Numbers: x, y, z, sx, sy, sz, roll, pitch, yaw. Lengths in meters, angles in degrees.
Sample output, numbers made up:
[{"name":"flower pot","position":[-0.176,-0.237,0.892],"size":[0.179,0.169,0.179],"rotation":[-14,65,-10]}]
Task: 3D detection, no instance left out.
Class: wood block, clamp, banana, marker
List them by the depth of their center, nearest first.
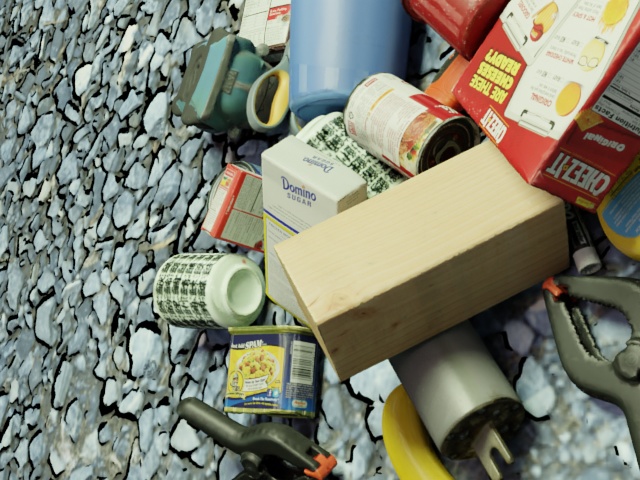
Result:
[{"name":"clamp","position":[0.242,0.083,0.763],"size":[0.165,0.036,0.210],"rotation":[-52,46,20]},{"name":"wood block","position":[0.082,0.014,0.839],"size":[0.206,0.090,0.091],"rotation":[-27,50,-4]},{"name":"marker","position":[0.197,-0.027,0.859],"size":[0.020,0.020,0.121],"rotation":[-36,53,32]},{"name":"banana","position":[0.097,0.189,0.877],"size":[0.070,0.037,0.198],"rotation":[-49,47,23]},{"name":"clamp","position":[-0.064,0.198,1.007],"size":[0.172,0.120,0.039],"rotation":[-13,24,39]}]

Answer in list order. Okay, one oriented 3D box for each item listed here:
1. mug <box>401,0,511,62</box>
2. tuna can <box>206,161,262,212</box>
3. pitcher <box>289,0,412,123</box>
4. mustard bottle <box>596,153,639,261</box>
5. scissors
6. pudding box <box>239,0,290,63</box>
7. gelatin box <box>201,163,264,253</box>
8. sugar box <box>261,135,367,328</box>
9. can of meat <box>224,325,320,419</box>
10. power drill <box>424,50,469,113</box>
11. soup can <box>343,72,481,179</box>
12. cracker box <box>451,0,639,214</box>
[{"name":"mug","position":[0.123,-0.202,0.850],"size":[0.093,0.117,0.082],"rotation":[-30,53,-9]},{"name":"tuna can","position":[-0.083,-0.041,1.145],"size":[0.086,0.033,0.086],"rotation":[-18,64,42]},{"name":"pitcher","position":[0.029,-0.232,1.037],"size":[0.145,0.149,0.243],"rotation":[-2,78,30]},{"name":"mustard bottle","position":[0.245,-0.039,0.785],"size":[0.096,0.058,0.192],"rotation":[-48,48,24]},{"name":"scissors","position":[-0.013,-0.184,1.110],"size":[0.016,0.096,0.201],"rotation":[-22,37,56]},{"name":"pudding box","position":[-0.044,-0.254,1.173],"size":[0.090,0.039,0.113],"rotation":[1,75,47]},{"name":"gelatin box","position":[-0.067,-0.029,1.083],"size":[0.030,0.089,0.073],"rotation":[30,99,49]},{"name":"sugar box","position":[-0.006,0.001,0.957],"size":[0.093,0.048,0.176],"rotation":[33,139,29]},{"name":"can of meat","position":[-0.046,0.128,1.033],"size":[0.102,0.057,0.084],"rotation":[-7,74,45]},{"name":"power drill","position":[0.160,-0.140,0.911],"size":[0.188,0.057,0.185],"rotation":[-54,46,16]},{"name":"soup can","position":[0.075,-0.091,0.889],"size":[0.102,0.068,0.068],"rotation":[39,105,42]},{"name":"cracker box","position":[0.201,-0.149,0.754],"size":[0.214,0.072,0.164],"rotation":[-58,27,21]}]
